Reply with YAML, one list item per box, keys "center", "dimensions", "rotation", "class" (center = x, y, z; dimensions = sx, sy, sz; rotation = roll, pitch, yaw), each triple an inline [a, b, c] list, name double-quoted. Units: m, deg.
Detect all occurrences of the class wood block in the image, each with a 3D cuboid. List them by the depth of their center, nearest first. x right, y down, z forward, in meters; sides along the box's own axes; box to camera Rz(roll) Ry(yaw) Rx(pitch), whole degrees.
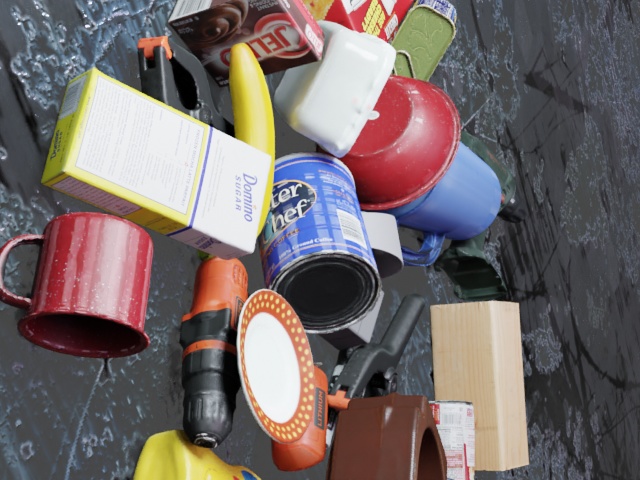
- center: [0.202, 0.184, 1.355]
  dimensions: [0.090, 0.091, 0.206]
  rotation: [8, 78, -57]
  class: "wood block"

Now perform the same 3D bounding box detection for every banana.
- center: [-0.066, -0.072, 0.948]
  dimensions: [0.069, 0.037, 0.198]
  rotation: [28, 67, -63]
  class: "banana"

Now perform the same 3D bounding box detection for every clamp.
- center: [-0.115, -0.095, 0.931]
  dimensions: [0.171, 0.039, 0.120]
  rotation: [57, 35, -41]
  class: "clamp"
- center: [0.065, 0.161, 1.156]
  dimensions: [0.209, 0.036, 0.164]
  rotation: [-27, 120, -60]
  class: "clamp"

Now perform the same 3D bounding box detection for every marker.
- center: [0.016, 0.162, 1.118]
  dimensions: [0.020, 0.020, 0.121]
  rotation: [55, 41, -39]
  class: "marker"

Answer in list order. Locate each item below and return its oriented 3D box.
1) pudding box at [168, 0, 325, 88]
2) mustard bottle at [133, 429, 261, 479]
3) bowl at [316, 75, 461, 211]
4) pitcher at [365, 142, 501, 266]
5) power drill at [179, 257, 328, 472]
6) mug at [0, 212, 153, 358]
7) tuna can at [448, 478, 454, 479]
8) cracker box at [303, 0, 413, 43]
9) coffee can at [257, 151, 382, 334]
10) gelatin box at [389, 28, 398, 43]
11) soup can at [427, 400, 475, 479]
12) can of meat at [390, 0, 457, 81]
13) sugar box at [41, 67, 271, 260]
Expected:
- center: [-0.064, -0.190, 0.958]
  dimensions: [0.090, 0.114, 0.039]
  rotation: [51, 41, -42]
  class: "pudding box"
- center: [-0.080, 0.236, 0.903]
  dimensions: [0.191, 0.058, 0.096]
  rotation: [44, 34, -48]
  class: "mustard bottle"
- center: [0.061, -0.113, 1.101]
  dimensions: [0.055, 0.162, 0.162]
  rotation: [50, 44, -56]
  class: "bowl"
- center: [0.123, -0.058, 1.243]
  dimensions: [0.145, 0.149, 0.242]
  rotation: [49, 15, 26]
  class: "pitcher"
- center: [-0.057, 0.130, 0.938]
  dimensions: [0.187, 0.057, 0.184]
  rotation: [54, 29, -43]
  class: "power drill"
- center: [-0.176, 0.030, 0.769]
  dimensions: [0.117, 0.093, 0.081]
  rotation: [13, 63, -20]
  class: "mug"
- center: [0.122, 0.292, 1.206]
  dimensions: [0.086, 0.086, 0.033]
  rotation: [43, 48, -47]
  class: "tuna can"
- center: [0.015, -0.309, 1.157]
  dimensions: [0.213, 0.072, 0.164]
  rotation: [64, 36, -31]
  class: "cracker box"
- center: [-0.006, 0.001, 0.981]
  dimensions: [0.102, 0.103, 0.140]
  rotation: [53, 17, -41]
  class: "coffee can"
- center: [0.085, -0.216, 1.296]
  dimensions: [0.089, 0.030, 0.073]
  rotation: [30, 61, -53]
  class: "gelatin box"
- center: [0.151, 0.246, 1.281]
  dimensions: [0.068, 0.069, 0.102]
  rotation: [20, 67, -56]
  class: "soup can"
- center: [0.112, -0.223, 1.208]
  dimensions: [0.057, 0.102, 0.084]
  rotation: [29, 26, -3]
  class: "can of meat"
- center: [-0.125, -0.056, 0.850]
  dimensions: [0.176, 0.048, 0.093]
  rotation: [27, 63, -35]
  class: "sugar box"
